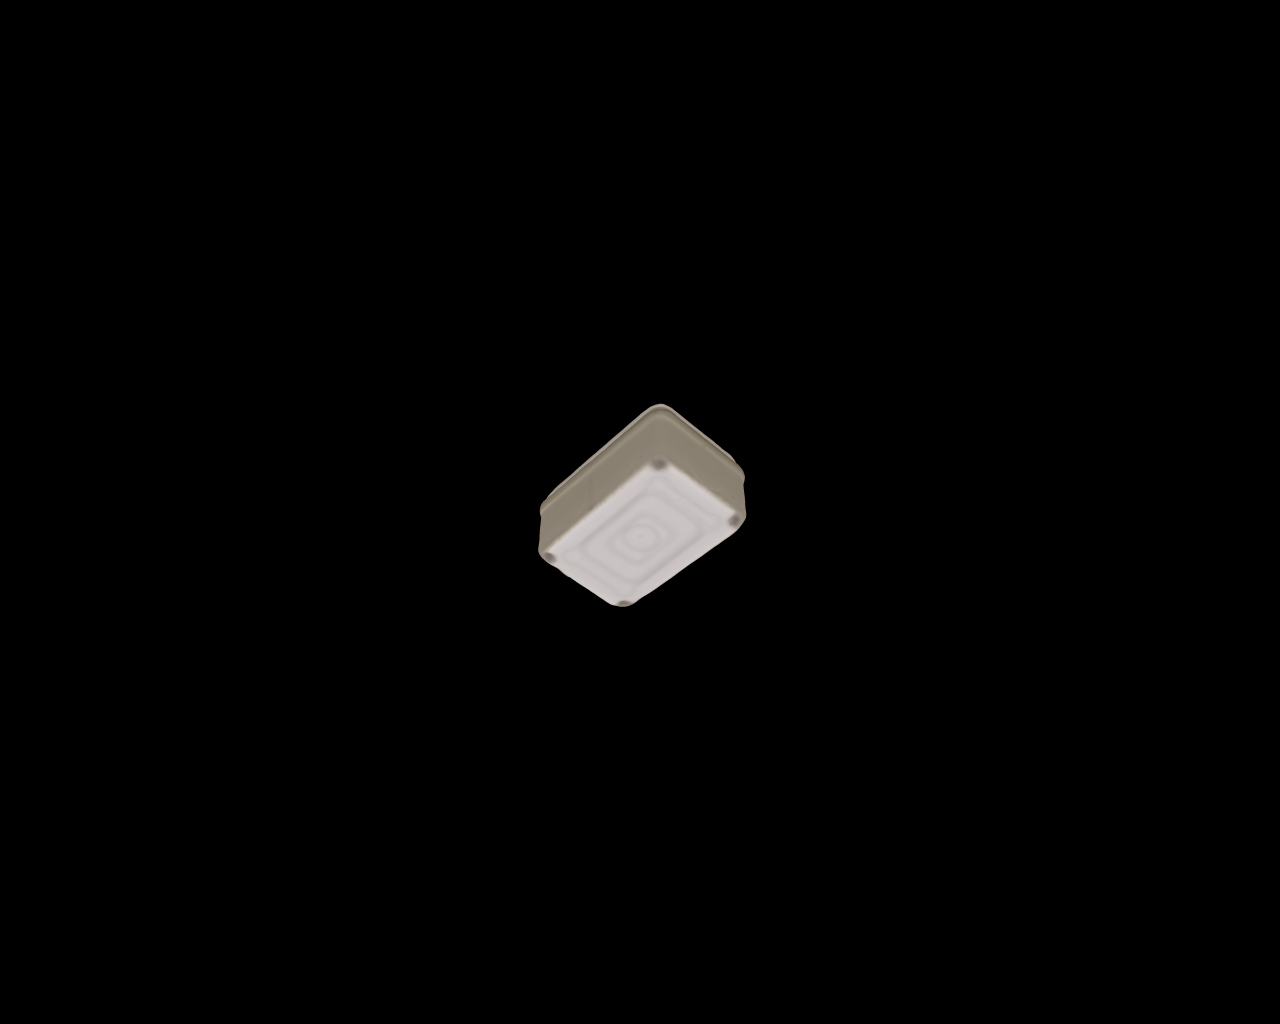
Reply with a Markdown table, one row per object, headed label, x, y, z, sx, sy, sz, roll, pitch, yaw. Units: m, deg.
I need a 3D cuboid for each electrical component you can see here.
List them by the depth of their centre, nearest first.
| label | x | y | z | sx | sy | sz | roll | pitch | yaw |
| --- | --- | --- | --- | --- | --- | --- | --- | --- | --- |
| electrical component | 0.001 | -0.003 | 0.650 | 0.078 | 0.057 | 0.113 | 36 | -58 | -27 |
